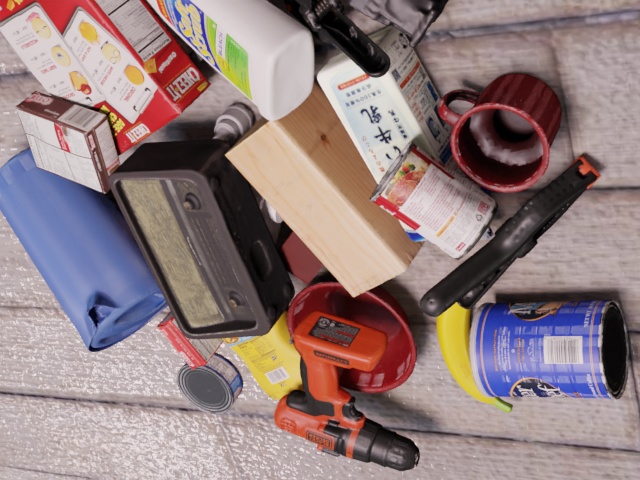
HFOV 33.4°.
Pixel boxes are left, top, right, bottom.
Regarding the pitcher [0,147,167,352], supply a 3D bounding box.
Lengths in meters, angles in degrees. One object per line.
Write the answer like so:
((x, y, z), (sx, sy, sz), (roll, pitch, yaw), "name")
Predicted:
((-0.283, 0.004, 1.289), (0.243, 0.144, 0.149), (52, 150, 11), "pitcher")

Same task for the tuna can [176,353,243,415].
((-0.148, 0.192, 1.436), (0.086, 0.033, 0.086), (15, 129, 19), "tuna can")

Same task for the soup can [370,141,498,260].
((0.107, -0.036, 1.002), (0.102, 0.068, 0.069), (35, 133, -3), "soup can")

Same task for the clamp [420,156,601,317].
((0.185, 0.002, 1.039), (0.036, 0.164, 0.210), (48, 111, 13), "clamp")

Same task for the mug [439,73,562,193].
((0.168, -0.109, 1.005), (0.117, 0.081, 0.093), (24, 131, 11), "mug")

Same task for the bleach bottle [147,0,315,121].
((-0.115, -0.227, 1.059), (0.251, 0.068, 0.102), (39, 153, 24), "bleach bottle")

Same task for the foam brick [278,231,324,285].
((-0.008, 0.001, 1.206), (0.053, 0.051, 0.078), (37, 133, -2), "foam brick")

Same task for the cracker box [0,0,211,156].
((-0.242, -0.208, 1.157), (0.164, 0.072, 0.213), (-23, 111, 48), "cracker box")

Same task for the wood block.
((0.014, -0.053, 1.124), (0.206, 0.090, 0.090), (48, 136, -11), "wood block")

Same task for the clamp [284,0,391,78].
((-0.001, -0.218, 0.975), (0.172, 0.039, 0.120), (43, 164, 54), "clamp")

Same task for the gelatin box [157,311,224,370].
((-0.154, 0.107, 1.338), (0.030, 0.089, 0.073), (-25, 109, 40), "gelatin box")

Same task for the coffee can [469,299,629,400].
((0.241, 0.115, 1.118), (0.141, 0.102, 0.103), (-4, 121, 31), "coffee can")

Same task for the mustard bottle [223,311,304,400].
((-0.079, 0.107, 1.319), (0.096, 0.058, 0.191), (-26, 108, 39), "mustard bottle")

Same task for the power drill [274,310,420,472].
((0.034, 0.180, 1.235), (0.184, 0.057, 0.188), (16, 129, 16), "power drill")

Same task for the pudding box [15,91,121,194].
((-0.280, -0.110, 1.196), (0.114, 0.039, 0.090), (22, 141, 29), "pudding box")

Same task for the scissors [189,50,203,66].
((-0.106, -0.199, 1.129), (0.096, 0.016, 0.202), (39, 134, 12), "scissors")

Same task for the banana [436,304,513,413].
((0.165, 0.110, 1.202), (0.070, 0.037, 0.198), (-6, 119, 27), "banana")

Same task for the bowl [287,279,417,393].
((0.045, 0.100, 1.247), (0.162, 0.055, 0.162), (15, 130, 19), "bowl")
